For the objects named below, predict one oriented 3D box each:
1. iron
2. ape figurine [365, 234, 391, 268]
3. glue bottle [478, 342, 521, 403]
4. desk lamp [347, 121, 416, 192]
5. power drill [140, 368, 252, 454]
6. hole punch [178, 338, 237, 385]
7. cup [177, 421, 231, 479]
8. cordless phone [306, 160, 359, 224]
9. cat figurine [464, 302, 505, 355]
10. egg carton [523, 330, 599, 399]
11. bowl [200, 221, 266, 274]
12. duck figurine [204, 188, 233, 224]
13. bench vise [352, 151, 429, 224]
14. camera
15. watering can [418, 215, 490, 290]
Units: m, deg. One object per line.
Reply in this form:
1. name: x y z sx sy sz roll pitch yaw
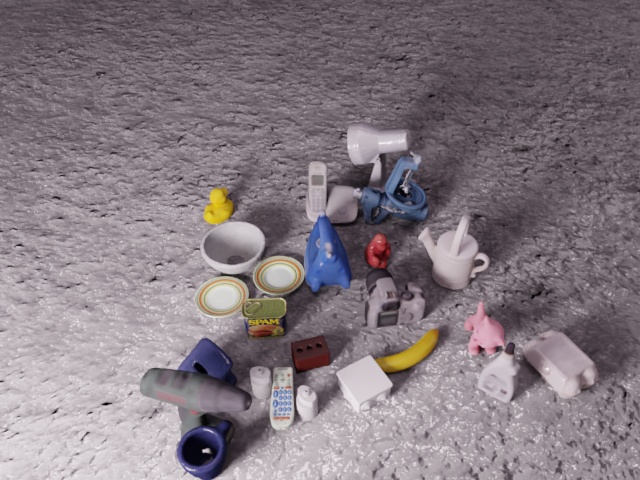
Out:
1. iron: 0.013 0.005 1.459 0.118 0.141 0.258 -5 45 -4
2. ape figurine: 0.152 0.023 1.475 0.078 0.092 0.076 -27 50 -24
3. glue bottle: 0.375 0.264 1.172 0.078 0.173 0.037 28 52 26
4. desk lamp: 0.179 -0.235 1.648 0.203 0.214 0.118 11 46 12
5. power drill: -0.226 0.323 1.095 0.229 0.208 0.076 13 46 13
6. hole punch: -0.242 0.281 1.220 0.108 0.091 0.101 34 54 30
7. cup: -0.209 0.406 1.092 0.091 0.095 0.118 27 51 25
8. cordless phone: 0.033 -0.134 1.569 0.147 0.185 0.094 -1 45 0
9. cat figurine: 0.370 0.198 1.279 0.067 0.118 0.127 -1 45 0
10. egg carton: 0.518 0.268 1.241 0.107 0.069 0.150 -22 49 -20
11. bowl: -0.221 0.032 1.482 0.167 0.075 0.167 0 45 0
12. duck figurine: -0.289 -0.103 1.611 0.077 0.086 0.105 18 48 18
13. bench vise: 0.197 -0.133 1.540 0.207 0.220 0.121 -11 46 -10
14. camera: 0.169 0.125 1.366 0.143 0.101 0.136 -7 45 -7
15. watering can: 0.327 0.022 1.402 0.172 0.194 0.101 4 45 5
